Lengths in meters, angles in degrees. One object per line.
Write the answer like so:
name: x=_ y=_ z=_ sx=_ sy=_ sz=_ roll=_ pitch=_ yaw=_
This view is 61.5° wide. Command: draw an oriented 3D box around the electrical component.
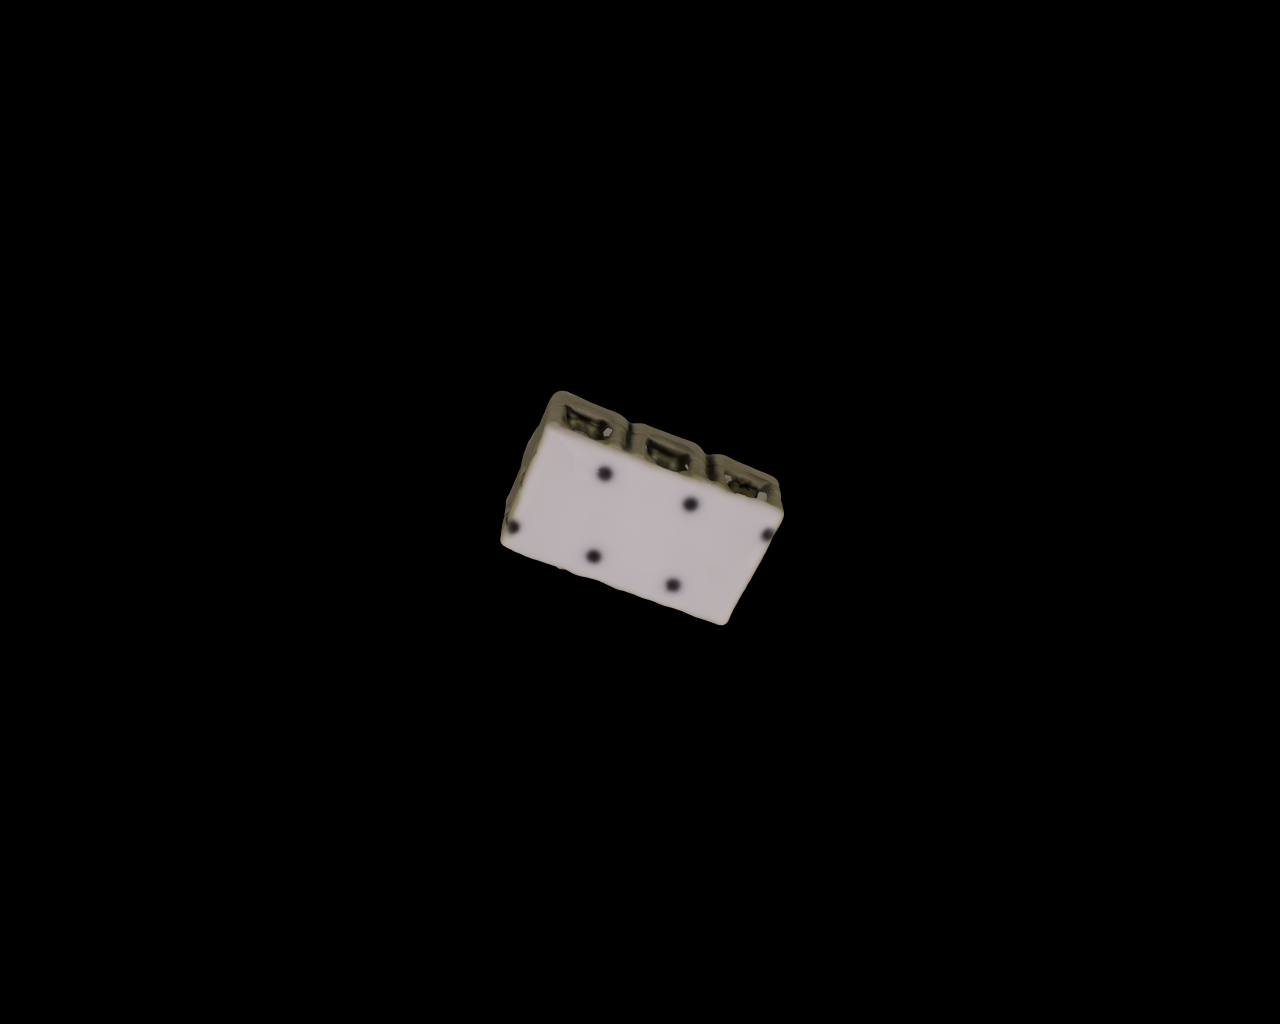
electrical component: x=0.001 y=-0.003 z=0.650 sx=0.150 sy=0.089 sz=0.062 roll=21 pitch=25 yaw=-10
